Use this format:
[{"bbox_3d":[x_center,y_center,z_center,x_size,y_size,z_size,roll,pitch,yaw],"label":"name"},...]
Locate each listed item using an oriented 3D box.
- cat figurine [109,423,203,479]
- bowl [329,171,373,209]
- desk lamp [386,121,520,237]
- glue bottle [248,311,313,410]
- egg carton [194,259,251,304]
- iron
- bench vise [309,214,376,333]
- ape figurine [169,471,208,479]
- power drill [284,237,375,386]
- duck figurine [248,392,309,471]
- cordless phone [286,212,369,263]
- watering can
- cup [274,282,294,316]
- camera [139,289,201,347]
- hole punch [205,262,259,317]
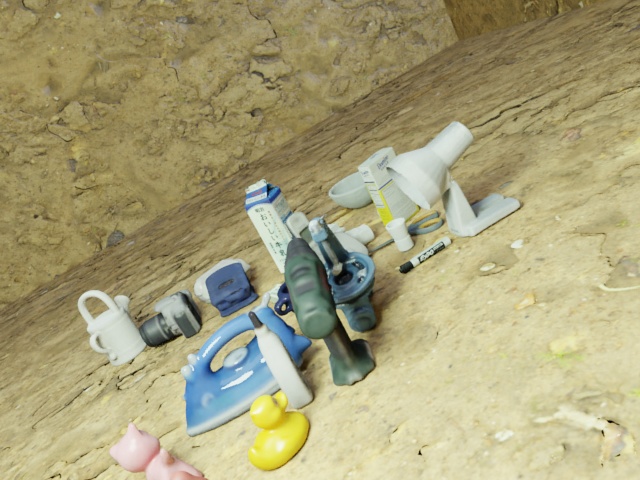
[{"bbox_3d":[-0.256,0.329,0.865,0.127,0.118,0.067,-9,27,43],"label":"cat figurine"},{"bbox_3d":[0.113,-0.136,1.620,0.167,0.075,0.167,-25,19,10],"label":"bowl"},{"bbox_3d":[0.261,-0.114,1.150,0.203,0.214,0.117,-30,19,-7],"label":"desk lamp"},{"bbox_3d":[-0.068,0.181,0.903,0.037,0.173,0.078,-29,19,-3],"label":"glue bottle"},{"bbox_3d":[-0.255,0.107,1.506,0.150,0.069,0.107,-40,22,-31],"label":"egg carton"},{"bbox_3d":[-0.150,0.210,0.990,0.259,0.142,0.118,-34,20,-18],"label":"iron"},{"bbox_3d":[0.023,0.045,1.056,0.121,0.220,0.207,-32,20,-10],"label":"bench vise"},{"bbox_3d":[-0.168,0.341,0.756,0.076,0.092,0.078,-18,22,27],"label":"ape figurine"},{"bbox_3d":[0.007,0.117,0.913,0.075,0.209,0.229,-27,19,3],"label":"power drill"},{"bbox_3d":[-0.072,0.267,0.823,0.077,0.086,0.105,-8,28,45],"label":"duck figurine"},{"bbox_3d":[0.011,0.004,1.229,0.093,0.185,0.148,-8,28,45],"label":"cordless phone"},{"bbox_3d":[-0.524,0.205,1.428,0.101,0.194,0.172,-28,19,-1],"label":"watering can"},{"bbox_3d":[-0.032,0.127,1.112,0.091,0.095,0.118,-5,29,48],"label":"cup"},{"bbox_3d":[-0.372,0.190,1.403,0.137,0.101,0.143,-29,19,-3],"label":"camera"},{"bbox_3d":[-0.217,0.118,1.392,0.108,0.091,0.101,-29,19,-2],"label":"hole punch"}]
